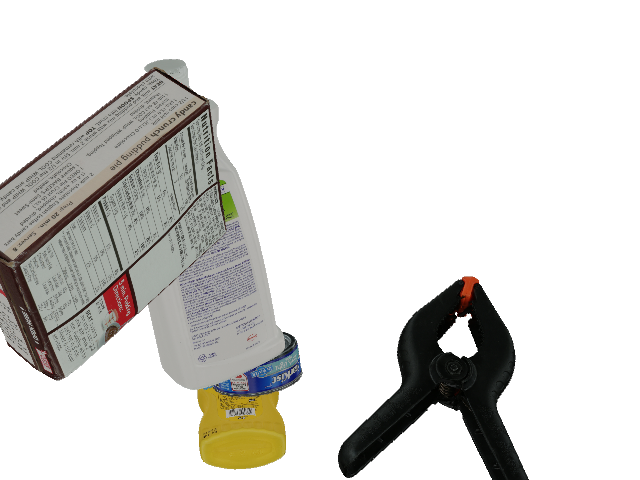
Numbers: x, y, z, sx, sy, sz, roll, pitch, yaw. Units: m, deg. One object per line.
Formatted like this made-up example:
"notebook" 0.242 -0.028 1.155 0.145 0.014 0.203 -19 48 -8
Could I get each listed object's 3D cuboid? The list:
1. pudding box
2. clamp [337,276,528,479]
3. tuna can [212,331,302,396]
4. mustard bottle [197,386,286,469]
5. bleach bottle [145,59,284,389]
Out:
"pudding box" -0.092 -0.006 0.457 0.039 0.113 0.090 31 -31 23
"clamp" 0.076 0.097 0.704 0.120 0.171 0.039 9 -42 -3
"tuna can" -0.061 0.114 1.001 0.086 0.034 0.086 -7 15 2
"mustard bottle" -0.096 0.186 1.249 0.096 0.058 0.191 -5 28 -5
"bleach bottle" -0.091 -0.014 0.806 0.102 0.251 0.068 -22 32 -29
